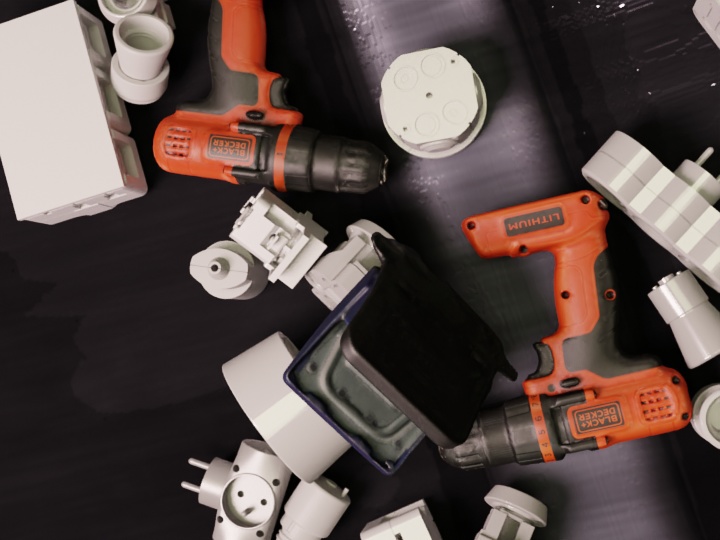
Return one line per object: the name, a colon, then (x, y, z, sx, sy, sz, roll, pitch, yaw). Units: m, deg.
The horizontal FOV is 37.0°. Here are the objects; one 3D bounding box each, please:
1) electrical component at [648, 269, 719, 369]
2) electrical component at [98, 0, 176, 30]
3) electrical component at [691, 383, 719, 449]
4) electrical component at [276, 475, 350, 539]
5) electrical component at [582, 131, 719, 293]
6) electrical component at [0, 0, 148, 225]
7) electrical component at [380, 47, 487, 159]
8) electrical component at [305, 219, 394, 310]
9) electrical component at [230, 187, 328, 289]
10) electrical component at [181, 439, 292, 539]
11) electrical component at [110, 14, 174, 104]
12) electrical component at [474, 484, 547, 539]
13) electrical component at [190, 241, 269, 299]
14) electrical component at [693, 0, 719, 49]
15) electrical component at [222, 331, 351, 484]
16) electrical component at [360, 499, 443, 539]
electrical component: (0.239, 0.033, 0.778, 0.044, 0.044, 0.065, -33, 79, 6)
electrical component: (-0.176, -0.210, 0.841, 0.048, 0.055, 0.066, -18, 85, 8)
electrical component: (0.260, 0.103, 0.764, 0.045, 0.055, 0.045, 0, 88, 8)
electrical component: (-0.041, 0.189, 0.813, 0.040, 0.040, 0.078, 34, 93, 8)
electrical component: (0.236, -0.054, 0.775, 0.138, 0.052, 0.073, 42, 94, 8)
electrical component: (-0.234, -0.120, 0.843, 0.089, 0.062, 0.150, -17, 85, 7)
electrical component: (0.054, -0.126, 0.806, 0.080, 0.051, 0.080, 0, 88, 9)
electrical component: (0.000, 0.000, 0.800, 0.058, 0.078, 0.057, 45, 74, -7)
electrical component: (-0.061, -0.026, 0.799, 0.064, 0.081, 0.042, 37, 101, -10)
electrical component: (-0.097, 0.167, 0.820, 0.079, 0.044, 0.077, 18, 91, 9)
electrical component: (-0.167, -0.160, 0.820, 0.045, 0.055, 0.045, 8, 53, -11)
electrical component: (0.107, 0.190, 0.782, 0.048, 0.066, 0.055, 24, 72, 8)
electrical component: (-0.098, 0.000, 0.808, 0.043, 0.081, 0.043, 0, 88, 8)
electrical component: (0.295, -0.165, 0.758, 0.057, 0.078, 0.113, -35, 83, 9)
electrical component: (-0.044, 0.094, 0.786, 0.060, 0.108, 0.108, -37, 83, -1)
electrical component: (0.038, 0.224, 0.795, 0.056, 0.050, 0.089, -25, 84, 6)
